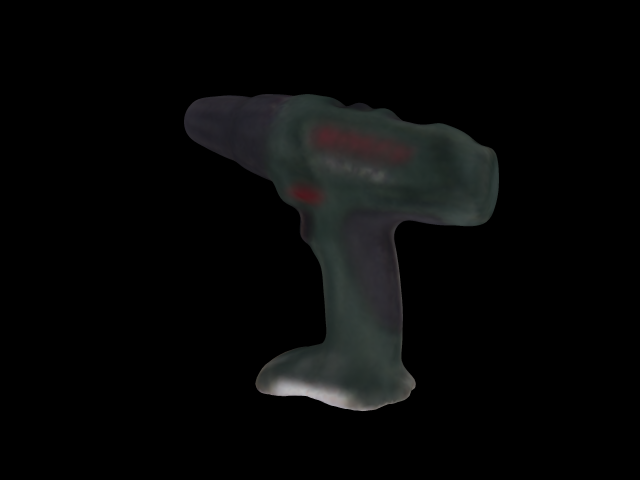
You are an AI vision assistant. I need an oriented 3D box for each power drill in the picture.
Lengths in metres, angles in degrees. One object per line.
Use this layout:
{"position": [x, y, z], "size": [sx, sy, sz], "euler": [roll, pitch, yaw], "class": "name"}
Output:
{"position": [0.004, 0.001, 0.400], "size": [0.229, 0.208, 0.076], "euler": [3, 7, 22], "class": "power drill"}
